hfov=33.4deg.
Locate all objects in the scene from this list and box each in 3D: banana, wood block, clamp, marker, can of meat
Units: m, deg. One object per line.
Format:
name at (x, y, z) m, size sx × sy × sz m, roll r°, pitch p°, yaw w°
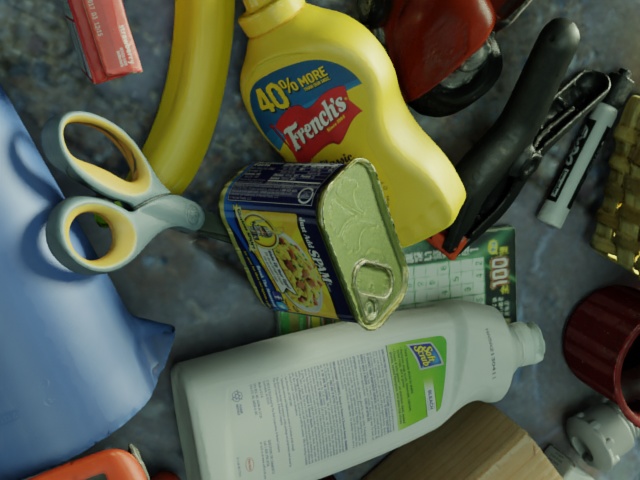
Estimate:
banana at (-0.080, -0.099, 0.635) m, size 0.037 × 0.069 × 0.198 m, roll 18°, pitch 98°, yaw 17°
wood block at (0.069, 0.213, 0.746) m, size 0.206 × 0.090 × 0.090 m, roll -40°, pitch 113°, yaw -6°
clamp at (0.126, -0.065, 0.699) m, size 0.171 × 0.039 × 0.120 m, roll -52°, pitch 148°, yaw -1°
marker at (0.189, -0.066, 0.756) m, size 0.020 × 0.020 × 0.121 m, roll 25°, pitch 94°, yaw -23°
can of meat at (-0.004, 0.001, 0.646) m, size 0.057 × 0.084 × 0.102 m, roll -47°, pitch 128°, yaw -38°

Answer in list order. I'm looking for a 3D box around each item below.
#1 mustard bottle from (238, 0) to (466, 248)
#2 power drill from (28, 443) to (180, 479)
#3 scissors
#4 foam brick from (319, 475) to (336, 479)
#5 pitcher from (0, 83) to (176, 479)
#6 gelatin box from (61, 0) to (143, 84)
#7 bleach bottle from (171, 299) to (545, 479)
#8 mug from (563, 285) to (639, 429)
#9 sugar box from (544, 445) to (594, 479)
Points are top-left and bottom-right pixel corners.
mustard bottle at (0.006, -0.081, 0.654) m, size 0.191 × 0.096 × 0.058 m, roll 58°, pitch 39°, yaw -20°
power drill at (-0.161, 0.176, 0.614) m, size 0.184 × 0.188 × 0.057 m, roll -21°, pitch 78°, yaw -14°
scissors at (-0.087, 0.000, 0.617) m, size 0.201 × 0.016 × 0.096 m, roll 40°, pitch 52°, yaw -43°
foam brick at (-0.005, 0.184, 0.720) m, size 0.053 × 0.078 × 0.051 m, roll -37°, pitch 113°, yaw -6°
pitcher at (-0.204, 0.008, 0.586) m, size 0.149 × 0.145 × 0.243 m, roll -42°, pitch 115°, yaw -49°
gelatin box at (-0.126, -0.129, 0.595) m, size 0.030 × 0.089 × 0.073 m, roll -18°, pitch 108°, yaw -12°
bleach bottle at (0.034, 0.102, 0.704) m, size 0.250 × 0.068 × 0.102 m, roll -11°, pitch 102°, yaw -18°
mug at (0.240, 0.086, 0.777) m, size 0.117 × 0.082 × 0.093 m, roll 26°, pitch 93°, yaw -22°
sugar box at (0.153, 0.252, 0.808) m, size 0.176 × 0.048 × 0.093 m, roll -47°, pitch 113°, yaw -2°
